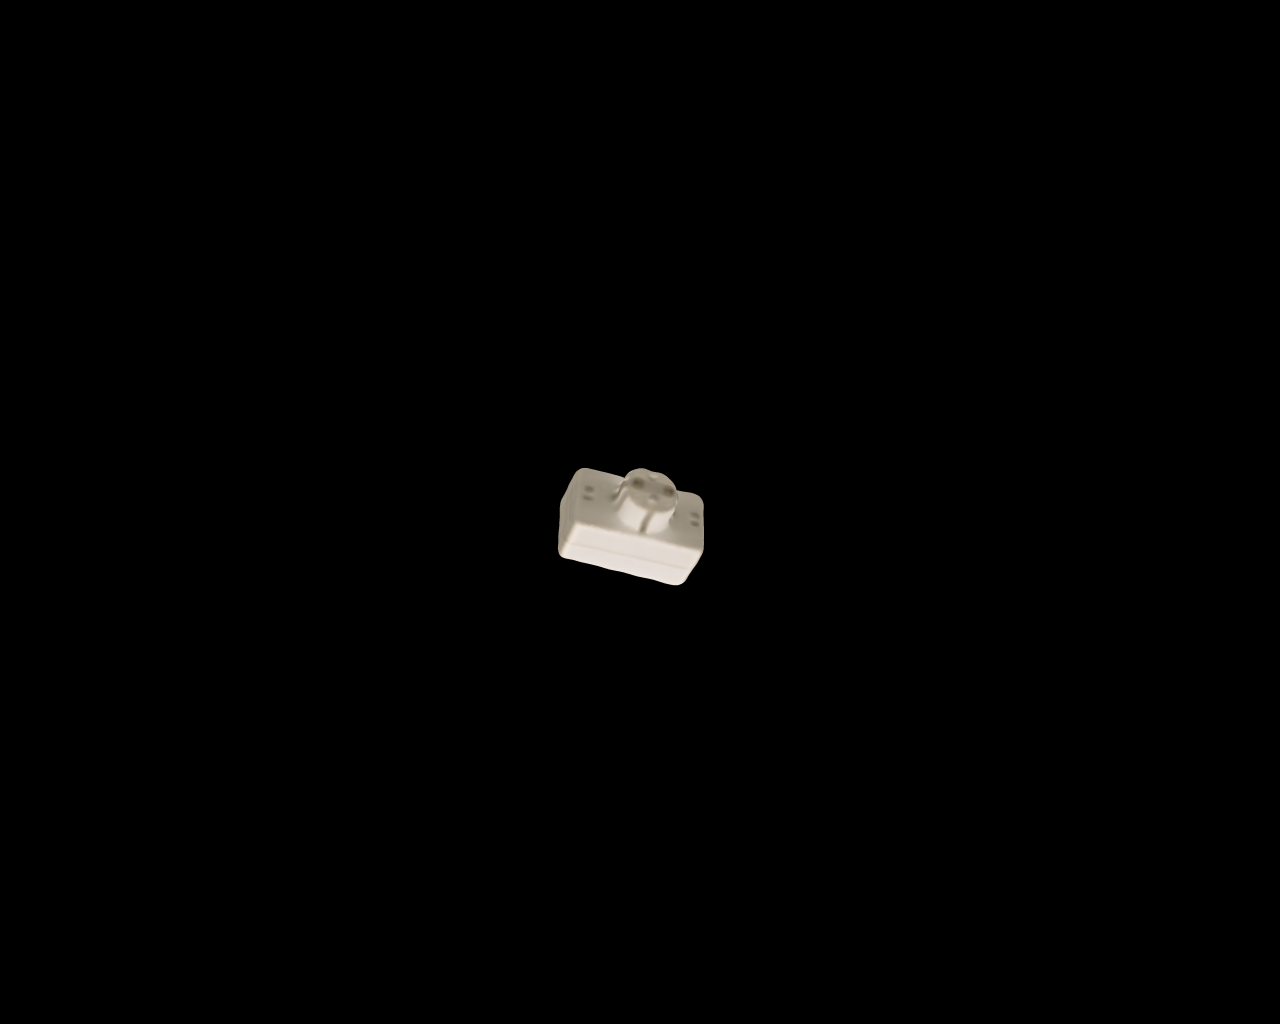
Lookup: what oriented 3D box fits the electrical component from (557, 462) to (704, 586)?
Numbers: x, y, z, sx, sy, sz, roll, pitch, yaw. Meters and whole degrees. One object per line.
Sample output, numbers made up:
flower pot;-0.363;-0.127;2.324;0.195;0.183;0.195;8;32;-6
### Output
electrical component;0.001;-0.003;0.650;0.083;0.047;0.075;14;-43;-15
